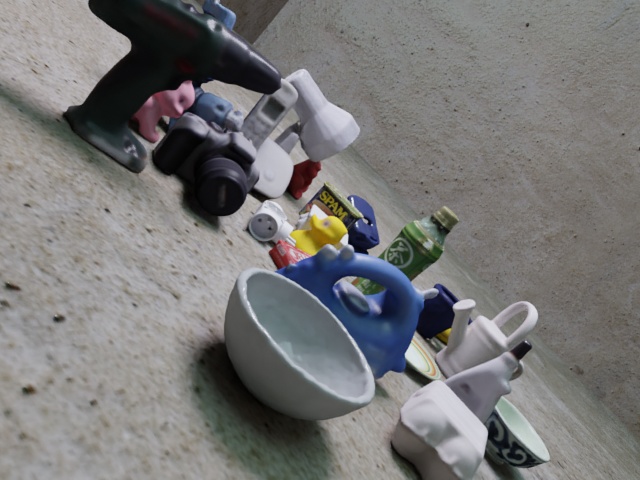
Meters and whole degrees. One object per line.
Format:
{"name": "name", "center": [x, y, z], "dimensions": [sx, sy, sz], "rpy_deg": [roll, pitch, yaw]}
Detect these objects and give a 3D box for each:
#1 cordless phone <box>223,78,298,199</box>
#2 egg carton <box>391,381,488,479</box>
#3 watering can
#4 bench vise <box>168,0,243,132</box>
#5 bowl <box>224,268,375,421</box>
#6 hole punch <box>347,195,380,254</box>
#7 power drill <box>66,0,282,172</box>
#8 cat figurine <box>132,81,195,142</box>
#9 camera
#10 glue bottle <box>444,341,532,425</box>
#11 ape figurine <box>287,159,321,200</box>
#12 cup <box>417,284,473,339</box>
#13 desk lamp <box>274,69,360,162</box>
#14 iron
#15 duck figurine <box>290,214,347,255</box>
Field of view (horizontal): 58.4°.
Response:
{"name": "cordless phone", "center": [-0.083, -0.176, 1.003], "dimensions": [0.148, 0.185, 0.094], "rpy_deg": [34, 16, -34]}
{"name": "egg carton", "center": [0.143, 0.230, 0.684], "dimensions": [0.107, 0.069, 0.151], "rpy_deg": [47, 14, 13]}
{"name": "watering can", "center": [0.304, 0.180, 1.026], "dimensions": [0.173, 0.194, 0.100], "rpy_deg": [36, 16, -30]}
{"name": "bench vise", "center": [-0.188, -0.276, 0.929], "dimensions": [0.208, 0.219, 0.121], "rpy_deg": [40, 14, -14]}
{"name": "bowl", "center": [-0.031, 0.109, 0.537], "dimensions": [0.168, 0.074, 0.167], "rpy_deg": [41, 14, -12]}
{"name": "hole punch", "center": [0.088, -0.031, 1.257], "dimensions": [0.109, 0.091, 0.101], "rpy_deg": [26, 22, -51]}
{"name": "power drill", "center": [-0.191, -0.191, 0.692], "dimensions": [0.230, 0.208, 0.075], "rpy_deg": [36, 15, -29]}
{"name": "cat figurine", "center": [-0.233, -0.209, 0.815], "dimensions": [0.067, 0.117, 0.128], "rpy_deg": [51, 15, 27]}
{"name": "camera", "center": [-0.144, -0.102, 0.789], "dimensions": [0.144, 0.100, 0.136], "rpy_deg": [37, 15, -26]}
{"name": "glue bottle", "center": [0.222, 0.199, 0.782], "dimensions": [0.078, 0.173, 0.037], "rpy_deg": [50, 15, 26]}
{"name": "ape figurine", "center": [-0.034, -0.140, 1.234], "dimensions": [0.076, 0.092, 0.078], "rpy_deg": [51, 15, 27]}
{"name": "cup", "center": [0.238, 0.157, 1.115], "dimensions": [0.117, 0.095, 0.092], "rpy_deg": [50, 15, 26]}
{"name": "desk lamp", "center": [-0.056, -0.219, 1.151], "dimensions": [0.204, 0.213, 0.117], "rpy_deg": [38, 15, -23]}
{"name": "iron", "center": [0.035, 0.070, 0.701], "dimensions": [0.259, 0.141, 0.118], "rpy_deg": [32, 18, -40]}
{"name": "duck figurine", "center": [0.009, 0.003, 0.940], "dimensions": [0.105, 0.086, 0.077], "rpy_deg": [42, 14, -7]}
